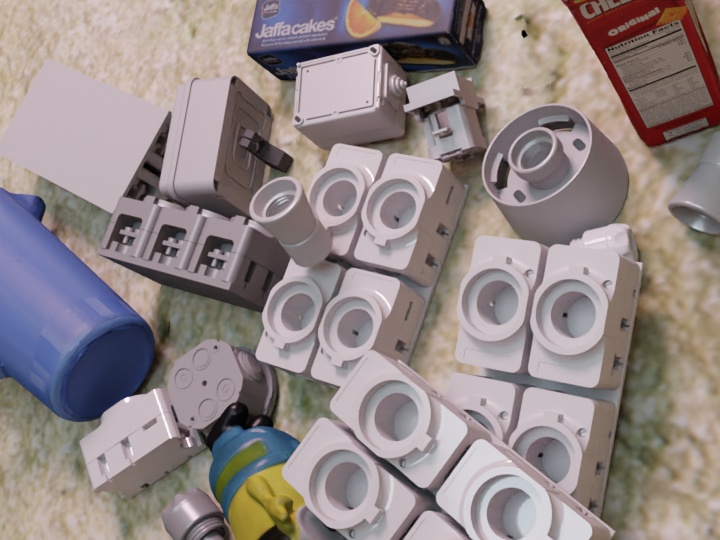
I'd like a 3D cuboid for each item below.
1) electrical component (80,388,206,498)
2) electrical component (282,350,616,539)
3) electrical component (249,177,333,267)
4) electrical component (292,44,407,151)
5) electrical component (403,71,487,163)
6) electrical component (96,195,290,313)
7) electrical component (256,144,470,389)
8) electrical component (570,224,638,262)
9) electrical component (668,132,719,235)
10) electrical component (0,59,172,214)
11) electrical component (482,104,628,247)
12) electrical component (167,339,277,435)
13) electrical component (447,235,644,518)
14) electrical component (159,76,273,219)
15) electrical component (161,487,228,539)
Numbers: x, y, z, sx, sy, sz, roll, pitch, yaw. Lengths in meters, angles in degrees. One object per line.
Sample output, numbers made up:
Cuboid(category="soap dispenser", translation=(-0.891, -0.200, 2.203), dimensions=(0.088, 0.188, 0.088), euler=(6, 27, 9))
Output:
Cuboid(category="electrical component", translation=(-0.184, 0.143, 0.903), dimensions=(0.089, 0.050, 0.055), euler=(-35, 59, 14))
Cuboid(category="electrical component", translation=(0.050, 0.147, 0.681), dimensions=(0.186, 0.060, 0.105), euler=(37, 93, 30))
Cuboid(category="electrical component", translation=(-0.048, -0.033, 0.809), dimensions=(0.044, 0.065, 0.044), euler=(-18, 45, 19))
Cuboid(category="electrical component", translation=(0.000, -0.142, 0.901), dimensions=(0.096, 0.061, 0.061), euler=(-7, 68, 27))
Cuboid(category="electrical component", translation=(0.071, -0.118, 0.848), dimensions=(0.042, 0.081, 0.063), euler=(-15, 87, 24))
Cuboid(category="electrical component", translation=(-0.132, -0.015, 0.909), dimensions=(0.150, 0.089, 0.061), euler=(14, 79, 32))
Cuboid(category="electrical component", translation=(0.000, 0.000, 0.848), dimensions=(0.105, 0.060, 0.186), euler=(14, 79, 32))
Cuboid(category="electrical component", translation=(0.167, -0.012, 0.775), dimensions=(0.061, 0.035, 0.035), euler=(-13, 66, 27))
Cuboid(category="electrical component", translation=(0.248, -0.062, 0.745), dimensions=(0.044, 0.044, 0.065), euler=(24, 80, 34))
Cuboid(category="electrical component", translation=(-0.251, -0.120, 1.033), dimensions=(0.186, 0.060, 0.105), euler=(26, 85, 34))
Cuboid(category="electrical component", translation=(0.144, -0.073, 0.807), dimensions=(0.099, 0.064, 0.099), euler=(-21, 50, 28))
Cuboid(category="electrical component", translation=(-0.113, 0.098, 0.880), dimensions=(0.080, 0.051, 0.080), euler=(-10, 67, 26))
Cuboid(category="electrical component", translation=(0.118, 0.076, 0.733), dimensions=(0.105, 0.060, 0.186), euler=(9, 87, 31))
Cuboid(category="electrical component", translation=(-0.126, -0.106, 0.948), dimensions=(0.057, 0.078, 0.113), euler=(-1, 71, 26))
Cuboid(category="electrical component", translation=(-0.125, 0.206, 0.851), dimensions=(0.043, 0.043, 0.062), euler=(-51, 57, 4))
